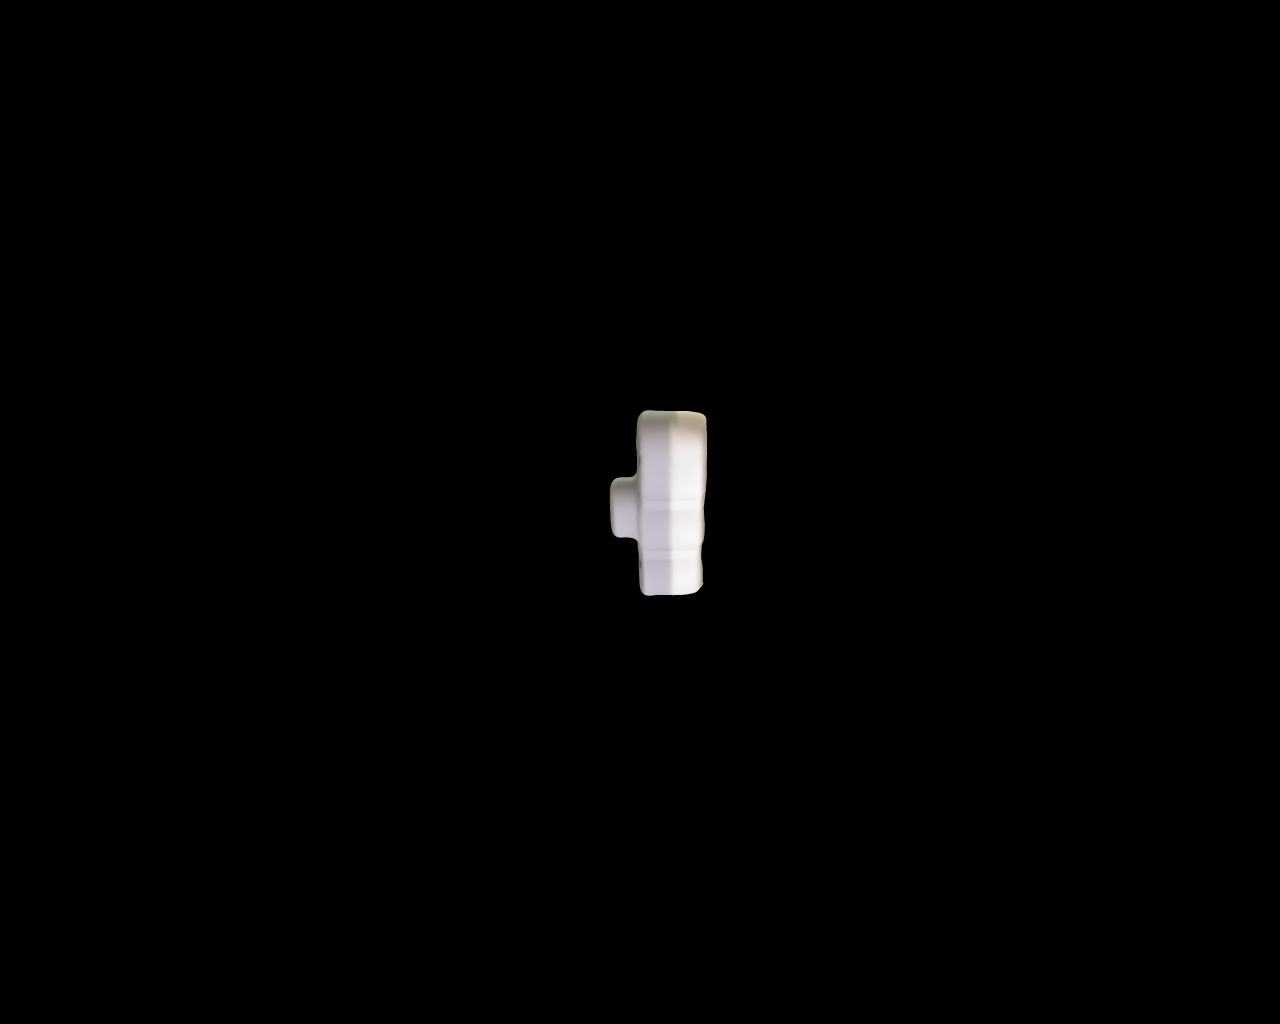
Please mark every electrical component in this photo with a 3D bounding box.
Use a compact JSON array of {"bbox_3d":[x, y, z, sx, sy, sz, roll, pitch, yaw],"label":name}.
[{"bbox_3d":[0.001,-0.003,0.650,0.074,0.052,0.138,0,-43,0],"label":"electrical component"}]
